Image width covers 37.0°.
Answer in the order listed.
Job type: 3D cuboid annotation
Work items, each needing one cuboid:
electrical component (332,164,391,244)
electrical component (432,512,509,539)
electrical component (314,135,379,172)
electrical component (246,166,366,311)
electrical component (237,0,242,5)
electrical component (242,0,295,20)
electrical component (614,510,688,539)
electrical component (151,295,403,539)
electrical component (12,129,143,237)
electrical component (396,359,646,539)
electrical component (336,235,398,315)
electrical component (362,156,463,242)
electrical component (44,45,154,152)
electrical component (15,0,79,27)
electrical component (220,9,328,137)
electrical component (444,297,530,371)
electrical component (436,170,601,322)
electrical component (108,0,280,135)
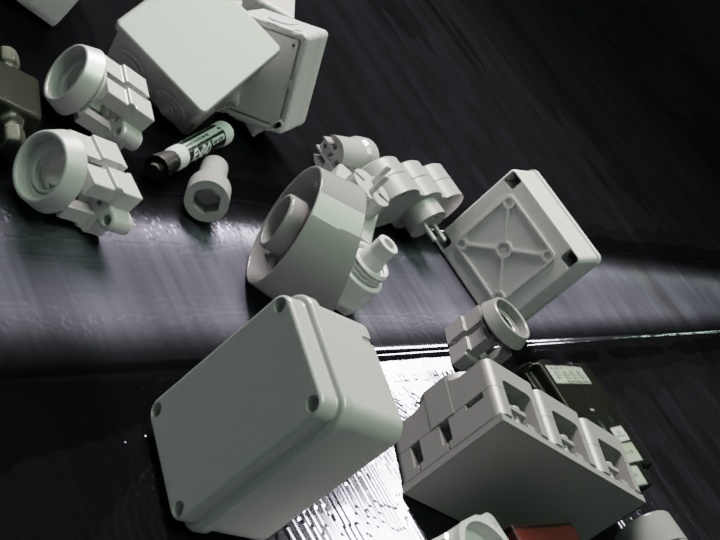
[{"bbox_3d":[-0.003,-0.053,0.835,0.047,0.076,0.083,42,25,-14],"label":"electrical component"},{"bbox_3d":[0.044,0.200,0.562,0.105,0.060,0.186,56,26,17],"label":"electrical component"},{"bbox_3d":[-0.012,-0.097,0.931,0.046,0.040,0.040,3,50,-51],"label":"electrical component"},{"bbox_3d":[-0.031,-0.017,0.719,0.064,0.099,0.099,31,29,-21],"label":"electrical component"},{"bbox_3d":[-0.127,-0.199,0.861,0.042,0.064,0.081,34,28,-31],"label":"electrical component"},{"bbox_3d":[-0.096,-0.219,0.934,0.061,0.061,0.096,27,29,-19],"label":"electrical component"},{"bbox_3d":[0.234,0.223,0.849,0.055,0.055,0.047,22,32,-44],"label":"electrical component"},{"bbox_3d":[-0.045,0.075,0.538,0.057,0.113,0.078,26,32,-45],"label":"electrical component"},{"bbox_3d":[-0.163,-0.052,0.613,0.055,0.048,0.066,19,37,-59],"label":"electrical component"},{"bbox_3d":[0.107,0.130,0.732,0.150,0.089,0.061,32,29,-32],"label":"electrical component"},{"bbox_3d":[0.000,0.000,0.780,0.043,0.062,0.043,37,27,-23],"label":"electrical component"},{"bbox_3d":[0.051,-0.054,0.953,0.073,0.052,0.138,56,26,17],"label":"electrical component"},{"bbox_3d":[-0.168,-0.113,0.692,0.055,0.048,0.066,34,27,-44],"label":"electrical component"},{"bbox_3d":[-0.215,-0.236,0.755,0.057,0.078,0.113,35,28,-34],"label":"electrical component"},{"bbox_3d":[-0.071,-0.154,0.860,0.062,0.096,0.061,21,22,11],"label":"electrical component"},{"bbox_3d":[0.104,0.055,0.879,0.048,0.055,0.066,34,28,-28],"label":"electrical component"},{"bbox_3d":[0.144,-0.019,0.988,0.056,0.109,0.108,-2,55,-57],"label":"electrical component"},{"bbox_3d":[-0.123,-0.159,0.786,0.099,0.048,0.099,46,59,-5],"label":"electrical component"}]
